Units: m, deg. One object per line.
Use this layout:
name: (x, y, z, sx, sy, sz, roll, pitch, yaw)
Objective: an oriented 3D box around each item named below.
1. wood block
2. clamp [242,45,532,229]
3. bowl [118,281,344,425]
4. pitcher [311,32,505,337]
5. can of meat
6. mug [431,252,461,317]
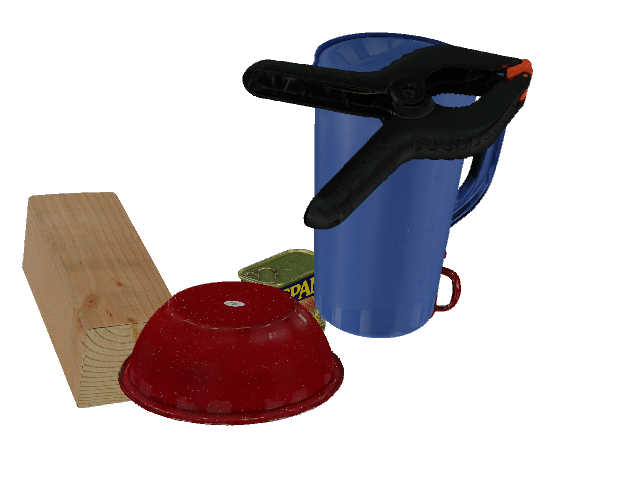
wood block: (-0.207, 0.048, 0.995, 0.090, 0.091, 0.206, -4, 37, -29)
clamp: (0.047, -0.066, 0.622, 0.171, 0.120, 0.039, -10, -26, -7)
bowl: (-0.062, 0.070, 0.757, 0.162, 0.055, 0.162, 1, 18, -1)
pitcher: (0.064, -0.045, 0.900, 0.149, 0.243, 0.144, 14, 31, 16)
can of meat: (-0.037, 0.065, 1.116, 0.058, 0.084, 0.101, 17, 26, 37)
mug: (0.110, 0.049, 1.258, 0.117, 0.081, 0.093, 13, 25, 23)
